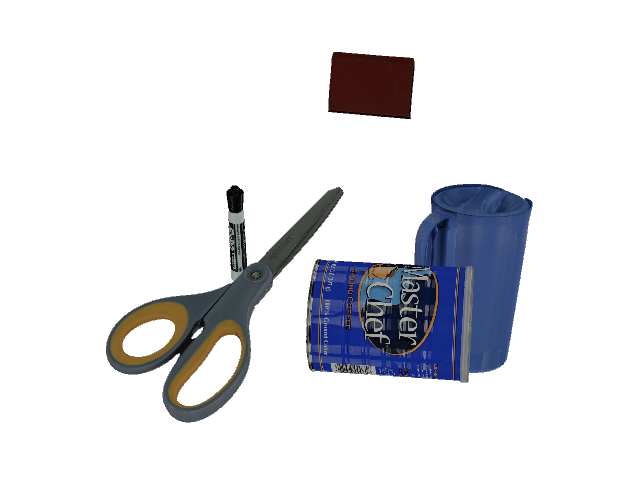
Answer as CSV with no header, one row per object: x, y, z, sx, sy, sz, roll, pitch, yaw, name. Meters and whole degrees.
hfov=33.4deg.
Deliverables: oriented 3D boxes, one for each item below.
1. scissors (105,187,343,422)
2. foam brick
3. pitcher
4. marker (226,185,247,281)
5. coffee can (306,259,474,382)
-0.061,0.026,0.665,0.096,0.201,0.016,12,-42,14,scissors
0.047,-0.143,0.985,0.078,0.051,0.053,5,16,3,foam brick
0.201,0.054,1.444,0.149,0.243,0.145,4,21,6,pitcher
-0.092,-0.007,1.178,0.020,0.121,0.020,0,34,0,marker
0.064,0.071,0.953,0.140,0.103,0.102,3,0,9,coffee can
